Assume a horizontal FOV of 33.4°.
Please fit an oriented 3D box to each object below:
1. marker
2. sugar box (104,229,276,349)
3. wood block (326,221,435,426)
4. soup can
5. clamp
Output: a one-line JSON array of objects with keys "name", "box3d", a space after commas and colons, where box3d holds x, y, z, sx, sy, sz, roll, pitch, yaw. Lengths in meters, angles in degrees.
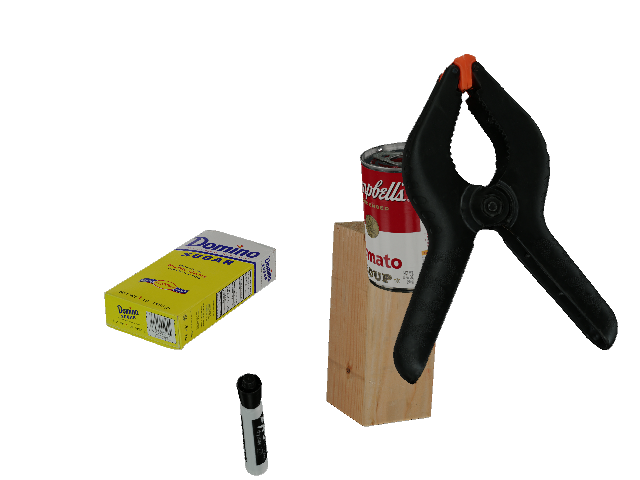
[{"name": "marker", "box3d": [-0.053, 0.144, 0.834, 0.020, 0.020, 0.121, 0, -43, 0]}, {"name": "sugar box", "box3d": [-0.130, 0.046, 1.099, 0.093, 0.048, 0.176, 16, 32, 25]}, {"name": "wood block", "box3d": [0.068, 0.087, 1.171, 0.090, 0.206, 0.091, -3, 13, -28]}, {"name": "soup can", "box3d": [0.067, -0.019, 0.831, 0.068, 0.102, 0.068, -4, 21, 1]}, {"name": "clamp", "box3d": [0.078, -0.008, 0.562, 0.120, 0.171, 0.039, -17, -5, -15]}]
